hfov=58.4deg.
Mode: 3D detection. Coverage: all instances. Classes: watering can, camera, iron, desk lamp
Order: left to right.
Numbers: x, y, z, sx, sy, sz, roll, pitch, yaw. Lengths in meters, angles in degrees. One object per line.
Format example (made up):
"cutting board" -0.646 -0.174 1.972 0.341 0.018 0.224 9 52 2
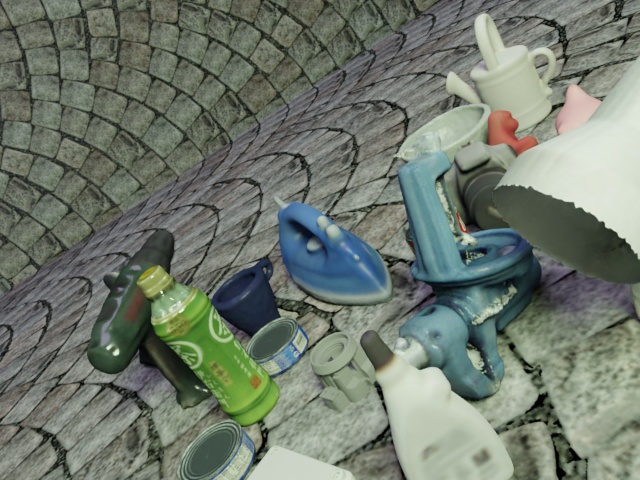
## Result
"iron" 0.008 0.003 0.839 0.119 0.142 0.257 -39 22 -14
"camera" 0.205 -0.063 0.758 0.143 0.101 0.137 -27 23 17
"watering can" 0.297 -0.281 0.960 0.172 0.194 0.101 -27 23 17
"desk lamp" 0.260 -0.026 0.450 0.203 0.214 0.117 -39 22 -13

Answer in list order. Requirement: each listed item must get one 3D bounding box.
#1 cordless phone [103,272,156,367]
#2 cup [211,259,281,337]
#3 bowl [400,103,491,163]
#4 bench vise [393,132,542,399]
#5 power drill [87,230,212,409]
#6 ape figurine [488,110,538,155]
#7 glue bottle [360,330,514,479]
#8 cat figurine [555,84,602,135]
"cordless phone" -0.305 0.121 0.968 0.147 0.185 0.094 -10 31 45
"cup" -0.092 0.093 0.852 0.091 0.095 0.118 -10 32 46
"bowl" 0.222 -0.156 0.965 0.167 0.075 0.167 -28 22 13
"bench vise" 0.125 0.023 0.527 0.121 0.220 0.208 -17 27 35
"power drill" -0.218 0.122 0.813 0.075 0.209 0.230 -21 25 28
"ape figurine" 0.280 -0.152 0.852 0.076 0.092 0.078 -28 23 15
"glue bottle" 0.078 0.131 0.428 0.078 0.173 0.037 -33 22 1
"cat figurine" 0.349 -0.147 0.709 0.128 0.118 0.067 -32 22 3
